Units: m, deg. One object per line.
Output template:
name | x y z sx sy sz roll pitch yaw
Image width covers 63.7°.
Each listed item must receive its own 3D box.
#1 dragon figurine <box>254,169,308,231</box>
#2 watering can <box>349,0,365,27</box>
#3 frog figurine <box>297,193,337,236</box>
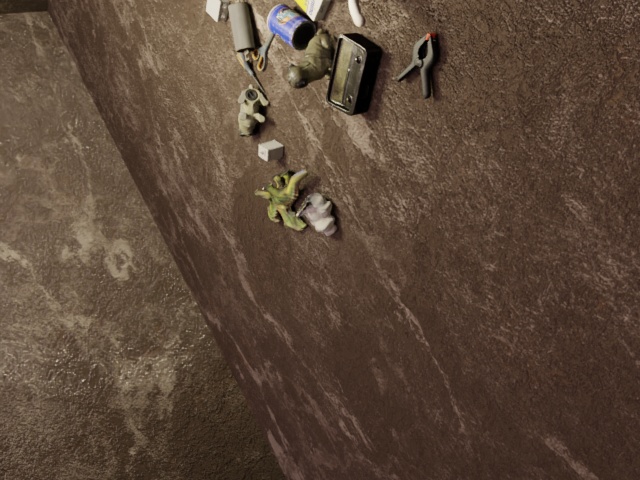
dragon figurine | -0.120 -0.148 2.078 0.408 0.124 0.240 -5 121 55
watering can | 0.070 -0.709 1.405 0.102 0.226 0.350 -35 80 36
frog figurine | 0.006 -0.097 1.935 0.159 0.126 0.134 30 133 -10
